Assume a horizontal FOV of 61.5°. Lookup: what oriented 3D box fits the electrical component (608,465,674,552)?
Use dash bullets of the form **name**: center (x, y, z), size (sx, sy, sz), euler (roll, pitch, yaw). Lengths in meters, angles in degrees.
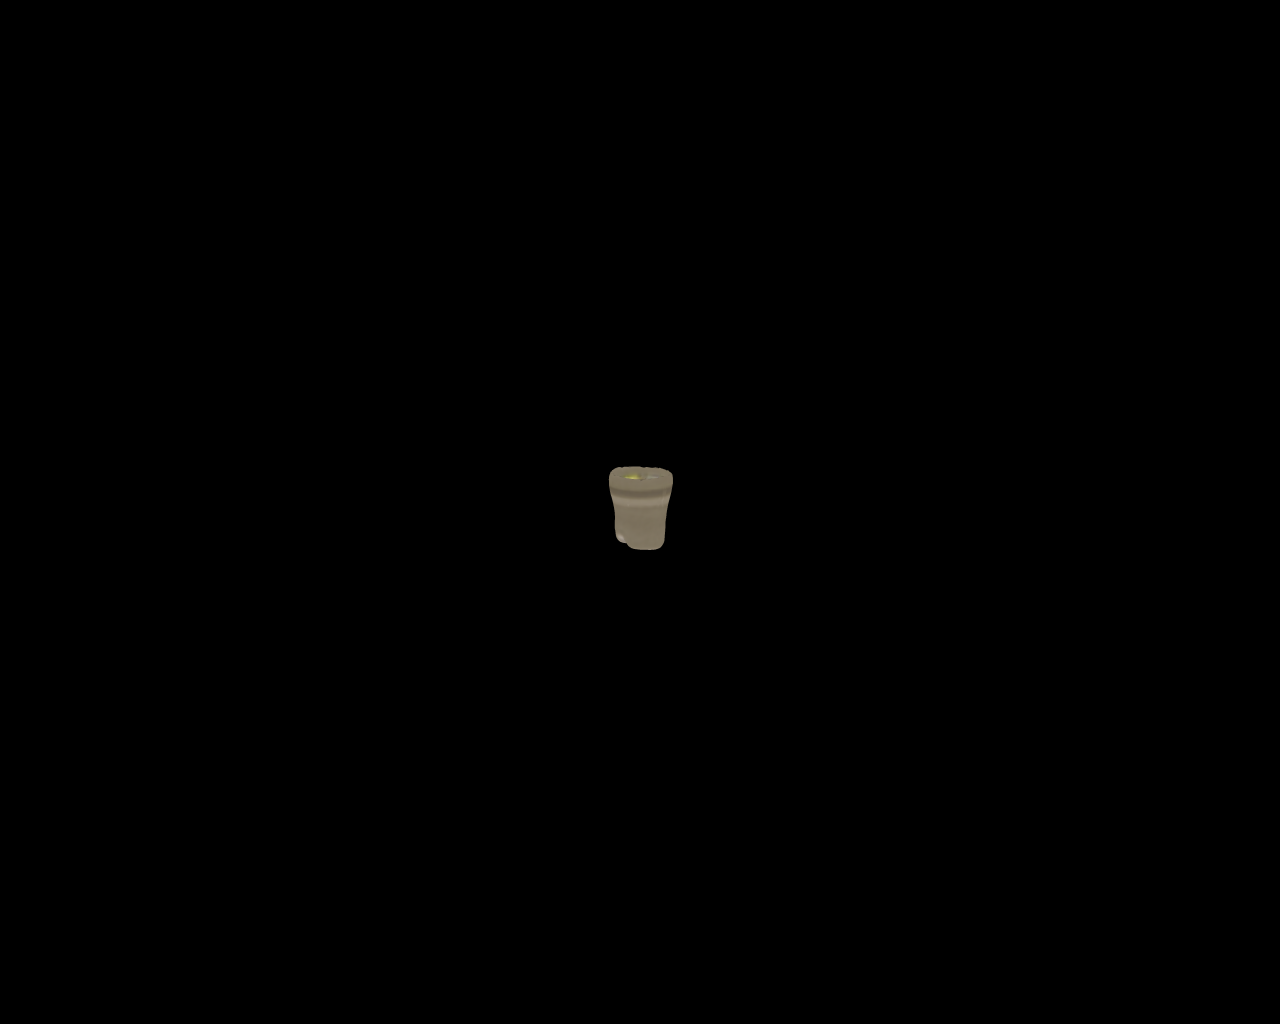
- **electrical component**: center (0.001, -0.003, 0.650), size (0.040, 0.046, 0.040), euler (0, 13, 0)
